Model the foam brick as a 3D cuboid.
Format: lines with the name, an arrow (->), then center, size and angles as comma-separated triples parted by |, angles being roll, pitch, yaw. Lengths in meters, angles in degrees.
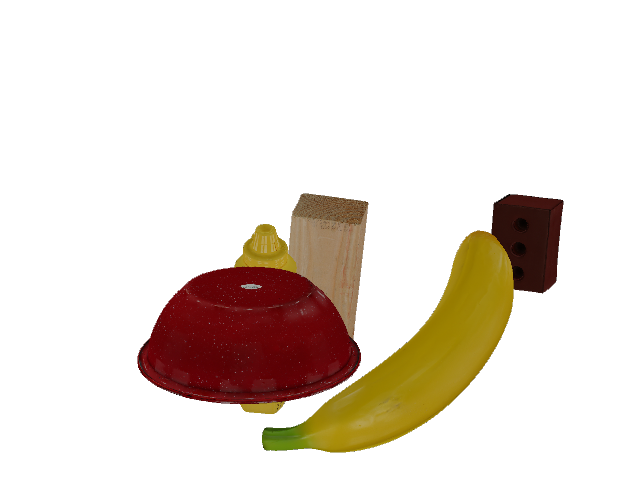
foam brick -> 0.182, 0.002, 0.950 | 0.053, 0.078, 0.051 | 8, 16, 24

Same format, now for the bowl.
bowl -> -0.050, 0.058, 0.762 | 0.162, 0.055, 0.162 | 1, 17, 0

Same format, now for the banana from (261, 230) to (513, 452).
banana -> 0.056, 0.051, 0.553 | 0.070, 0.037, 0.197 | 22, 44, 34

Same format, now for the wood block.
wood block -> 0.004, 0.053, 1.392 | 0.090, 0.206, 0.090 | 8, 23, 6

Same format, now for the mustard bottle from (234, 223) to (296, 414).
mustard bottle -> -0.052, 0.066, 1.008 | 0.058, 0.192, 0.096 | 5, 37, 3
